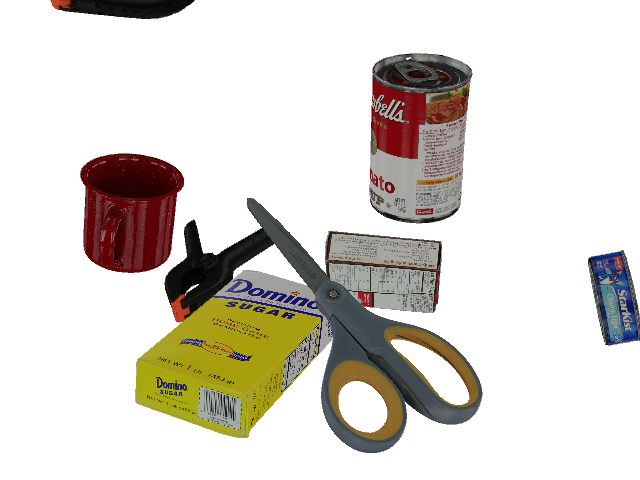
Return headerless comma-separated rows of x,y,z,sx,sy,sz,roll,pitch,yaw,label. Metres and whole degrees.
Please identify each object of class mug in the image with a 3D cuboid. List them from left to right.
-0.176,-0.018,0.971,0.093,0.081,0.117,10,29,1,mug

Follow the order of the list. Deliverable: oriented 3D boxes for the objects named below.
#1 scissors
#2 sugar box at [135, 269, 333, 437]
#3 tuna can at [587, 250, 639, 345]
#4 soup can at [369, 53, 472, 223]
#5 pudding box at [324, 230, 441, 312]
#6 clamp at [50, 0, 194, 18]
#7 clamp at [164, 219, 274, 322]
0.000,0.049,0.616,0.202,0.016,0.096,34,53,25,scissors
-0.059,0.082,0.835,0.093,0.048,0.176,16,29,18,sugar box
0.273,0.054,0.993,0.034,0.086,0.086,-11,-2,12,tuna can
0.069,-0.072,0.749,0.068,0.102,0.068,0,30,0,soup can
0.062,0.032,1.057,0.113,0.039,0.090,4,-32,5,pudding box
-0.078,-0.197,0.706,0.210,0.164,0.036,-32,-16,-9,clamp
-0.122,0.030,1.248,0.120,0.039,0.171,-6,38,18,clamp
